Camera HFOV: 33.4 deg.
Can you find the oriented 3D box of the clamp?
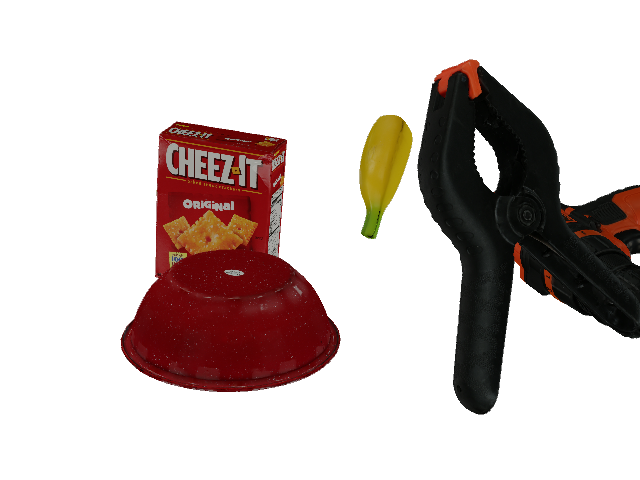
[{"bbox_3d":[0.088,-0.002,0.536,0.120,0.171,0.039,-33,7,-32],"label":"clamp"}]

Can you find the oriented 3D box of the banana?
[{"bbox_3d":[0.052,-0.071,0.895,0.037,0.070,0.197,25,25,-2],"label":"banana"}]

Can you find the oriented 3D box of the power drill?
[{"bbox_3d":[0.228,-0.002,0.737,0.187,0.057,0.185,-12,29,-20],"label":"power drill"}]

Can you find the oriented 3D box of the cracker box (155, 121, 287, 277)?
[{"bbox_3d":[-0.139,-0.041,1.462,0.164,0.214,0.072,10,24,12],"label":"cracker box"}]

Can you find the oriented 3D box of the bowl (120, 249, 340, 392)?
[{"bbox_3d":[-0.065,0.048,0.779,0.162,0.055,0.162,2,21,-1],"label":"bowl"}]
